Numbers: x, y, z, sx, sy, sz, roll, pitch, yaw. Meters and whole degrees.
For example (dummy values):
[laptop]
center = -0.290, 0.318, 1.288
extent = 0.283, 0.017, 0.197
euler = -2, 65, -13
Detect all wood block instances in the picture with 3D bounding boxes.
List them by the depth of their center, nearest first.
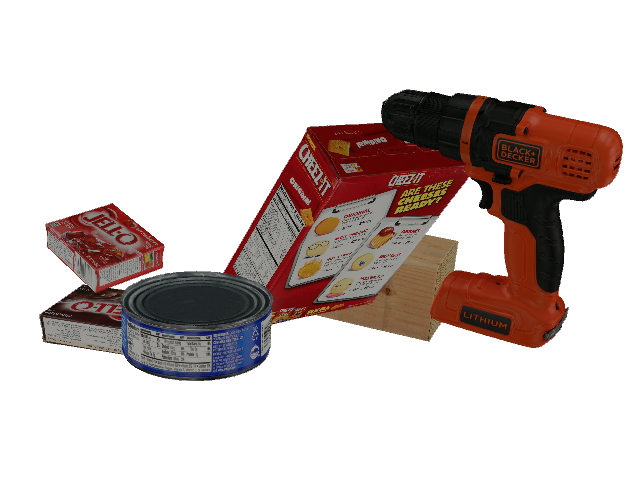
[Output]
[wood block]
center = 0.037, 0.034, 1.187
extent = 0.206, 0.091, 0.090
euler = 12, 24, 17

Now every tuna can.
[tuna can]
center = -0.070, 0.047, 0.604
extent = 0.086, 0.034, 0.086
euler = 2, 18, -1

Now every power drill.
[power drill]
center = 0.128, -0.019, 0.822
extent = 0.185, 0.188, 0.057
euler = 17, 34, 26

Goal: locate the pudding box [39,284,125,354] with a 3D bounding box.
[pudding box]
center = -0.236, 0.086, 1.174
extent = 0.114, 0.039, 0.090
euler = 4, 20, 19

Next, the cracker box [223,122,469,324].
[cracker box]
center = 0.020, -0.016, 0.996
extent = 0.163, 0.072, 0.214
euler = -9, -35, -38

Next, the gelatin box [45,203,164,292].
[gelatin box]
center = -0.198, 0.004, 0.979
extent = 0.073, 0.030, 0.089
euler = -21, 43, -37
